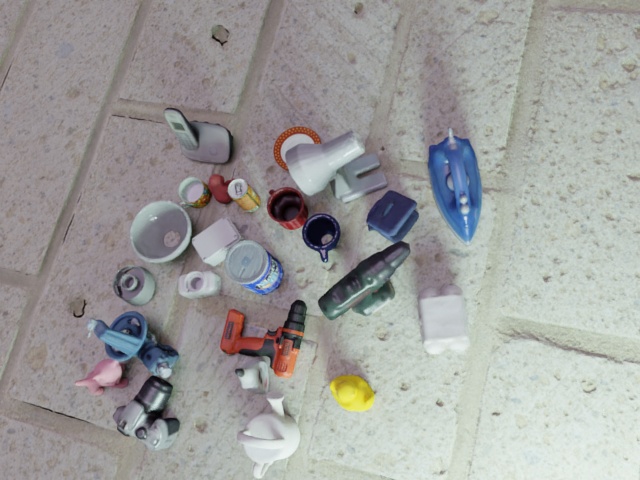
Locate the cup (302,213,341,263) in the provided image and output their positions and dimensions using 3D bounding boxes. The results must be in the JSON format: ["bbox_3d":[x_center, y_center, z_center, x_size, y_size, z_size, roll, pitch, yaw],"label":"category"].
[{"bbox_3d":[0.013,0.005,1.366,0.091,0.095,0.118,-12,72,9],"label":"cup"}]

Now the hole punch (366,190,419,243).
[{"bbox_3d":[0.167,-0.059,1.353,0.101,0.091,0.109,35,83,19],"label":"hole punch"}]

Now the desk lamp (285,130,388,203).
[{"bbox_3d":[0.039,-0.175,1.350,0.203,0.214,0.118,-21,70,6],"label":"desk lamp"}]

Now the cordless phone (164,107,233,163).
[{"bbox_3d":[-0.312,-0.275,1.470,0.147,0.185,0.094,7,75,14],"label":"cordless phone"}]

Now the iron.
[{"bbox_3d":[0.319,-0.127,1.314,0.118,0.142,0.258,-11,72,9],"label":"iron"}]

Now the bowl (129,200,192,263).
[{"bbox_3d":[-0.397,-0.014,1.470,0.167,0.075,0.167,-3,73,11],"label":"bowl"}]

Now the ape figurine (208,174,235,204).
[{"bbox_3d":[-0.254,-0.139,1.467,0.077,0.092,0.076,15,77,16],"label":"ape figurine"}]

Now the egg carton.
[{"bbox_3d":[0.273,0.177,1.272,0.107,0.069,0.150,-8,72,10],"label":"egg carton"}]

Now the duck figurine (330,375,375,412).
[{"bbox_3d":[0.067,0.336,1.260,0.104,0.086,0.077,23,80,18],"label":"duck figurine"}]

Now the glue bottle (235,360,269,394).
[{"bbox_3d":[-0.155,0.301,1.272,0.037,0.173,0.078,-10,72,9],"label":"glue bottle"}]

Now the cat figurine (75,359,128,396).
[{"bbox_3d":[-0.522,0.326,1.372,0.127,0.118,0.067,-20,70,6],"label":"cat figurine"}]

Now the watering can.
[{"bbox_3d":[-0.114,0.413,1.218,0.100,0.194,0.173,-11,72,9],"label":"watering can"}]

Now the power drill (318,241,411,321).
[{"bbox_3d":[0.107,0.098,1.257,0.229,0.209,0.075,-36,70,0],"label":"power drill"}]

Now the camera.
[{"bbox_3d":[-0.394,0.397,1.333,0.143,0.101,0.137,27,81,18],"label":"camera"}]

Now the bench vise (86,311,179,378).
[{"bbox_3d":[-0.428,0.232,1.326,0.207,0.220,0.121,17,78,17],"label":"bench vise"}]
